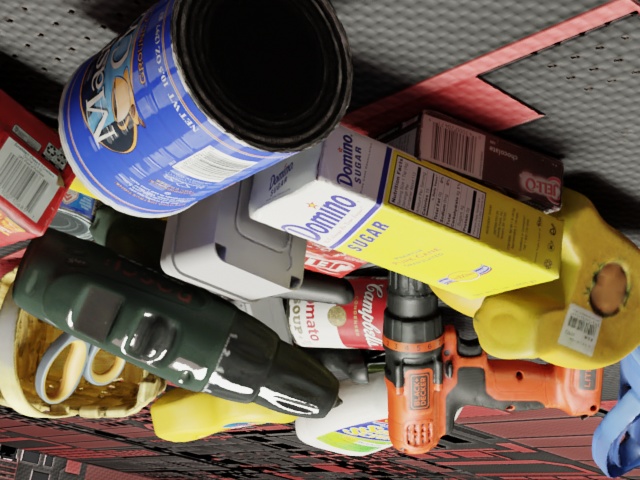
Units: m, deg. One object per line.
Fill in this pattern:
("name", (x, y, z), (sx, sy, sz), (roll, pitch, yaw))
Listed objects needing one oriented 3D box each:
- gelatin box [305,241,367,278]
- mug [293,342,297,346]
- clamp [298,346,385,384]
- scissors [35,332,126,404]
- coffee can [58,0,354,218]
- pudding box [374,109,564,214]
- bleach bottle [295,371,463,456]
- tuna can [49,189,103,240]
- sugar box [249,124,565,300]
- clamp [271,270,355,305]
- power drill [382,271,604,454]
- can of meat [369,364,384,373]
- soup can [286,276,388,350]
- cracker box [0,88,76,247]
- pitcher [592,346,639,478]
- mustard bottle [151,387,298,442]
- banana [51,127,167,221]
("gelatin box", (-0.006, 0.001, 0.863), (0.089, 0.030, 0.073), (16, 160, -18))
("mug", (-0.051, 0.125, 1.169), (0.082, 0.093, 0.117), (8, -162, 18))
("clamp", (0.043, 0.110, 1.045), (0.120, 0.039, 0.172), (-4, -177, -30))
("scissors", (-0.191, 0.062, 0.953), (0.096, 0.202, 0.016), (11, -157, -50))
("coffee can", (-0.064, -0.077, 0.564), (0.102, 0.103, 0.141), (21, 157, -30))
("pudding box", (0.087, -0.040, 0.694), (0.113, 0.039, 0.090), (19, 159, -24))
("bleach bottle", (0.067, 0.169, 1.095), (0.102, 0.068, 0.251), (19, 156, -17))
("tuna can", (-0.216, -0.028, 0.870), (0.086, 0.033, 0.086), (7, 160, 2))
("sugar box", (0.053, -0.013, 0.656), (0.176, 0.048, 0.093), (18, 160, -24))
("clamp", (-0.085, 0.032, 0.916), (0.165, 0.036, 0.209), (-33, 120, 29))
("power drill", (0.145, 0.089, 0.912), (0.187, 0.184, 0.057), (-3, -160, -5))
("can of meat", (0.099, 0.129, 1.139), (0.102, 0.057, 0.083), (-7, 153, 38))
("soup can", (0.029, 0.066, 0.974), (0.102, 0.068, 0.068), (0, 159, 25))
("cracker box", (-0.283, -0.061, 0.707), (0.214, 0.072, 0.164), (-11, 136, 46))
("pitcher", (0.303, 0.116, 0.888), (0.145, 0.149, 0.242), (4, 157, 20))
("mustard bottle", (-0.073, 0.160, 1.066), (0.192, 0.058, 0.096), (-18, 171, 37))
("banana", (-0.153, -0.050, 0.761), (0.198, 0.037, 0.070), (19, 164, -1))
